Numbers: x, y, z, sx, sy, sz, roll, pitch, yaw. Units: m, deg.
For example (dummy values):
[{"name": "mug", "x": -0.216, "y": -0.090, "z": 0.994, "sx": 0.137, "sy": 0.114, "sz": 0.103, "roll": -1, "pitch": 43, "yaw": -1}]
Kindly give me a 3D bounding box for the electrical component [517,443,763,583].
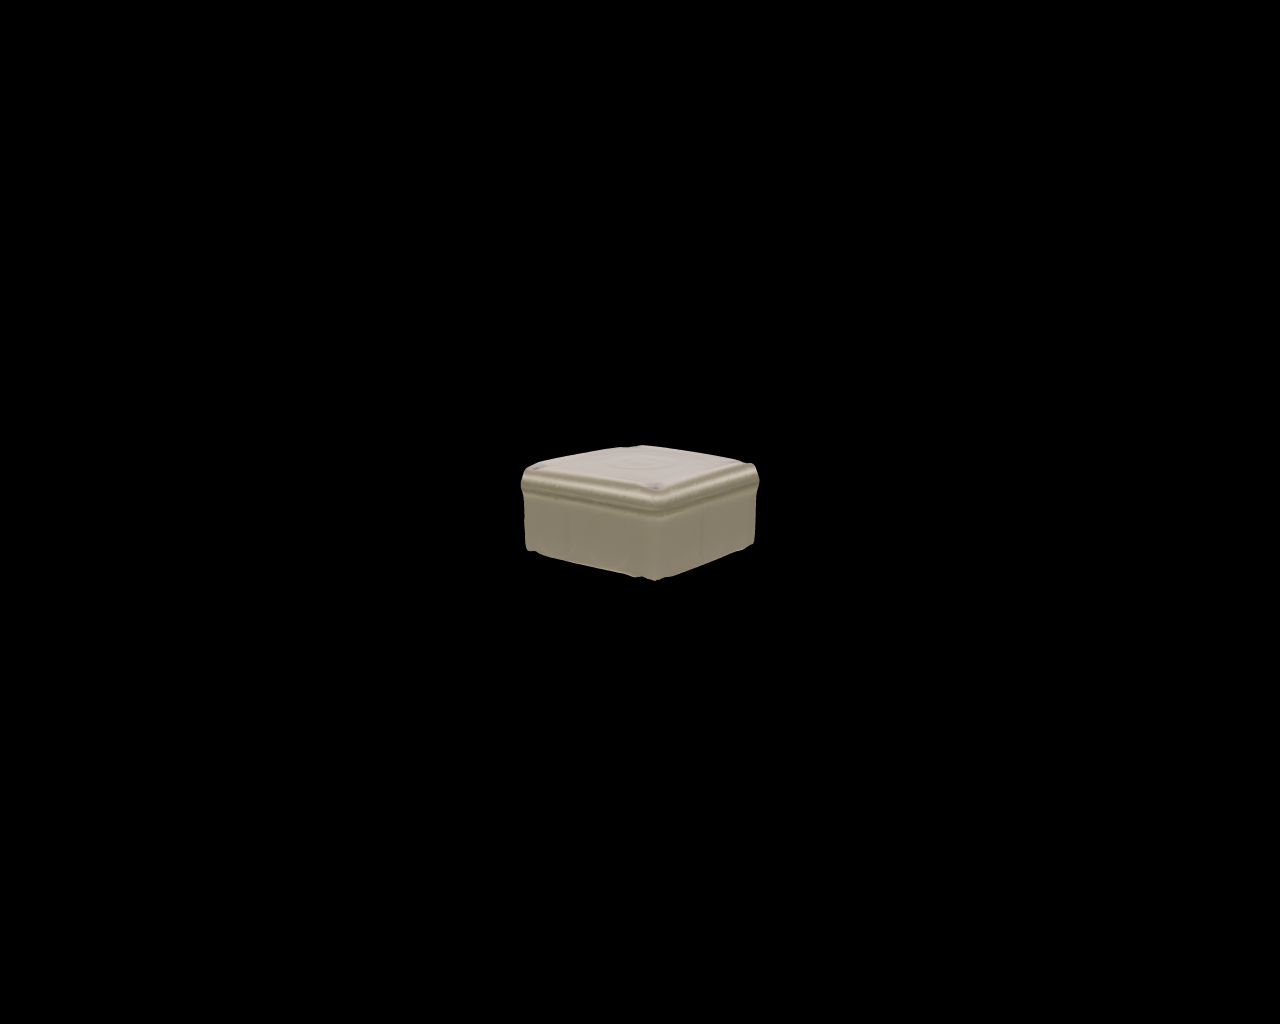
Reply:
[{"name": "electrical component", "x": 0.001, "y": -0.003, "z": 0.650, "sx": 0.109, "sy": 0.056, "sz": 0.109, "roll": 11, "pitch": 17, "yaw": 38}]
